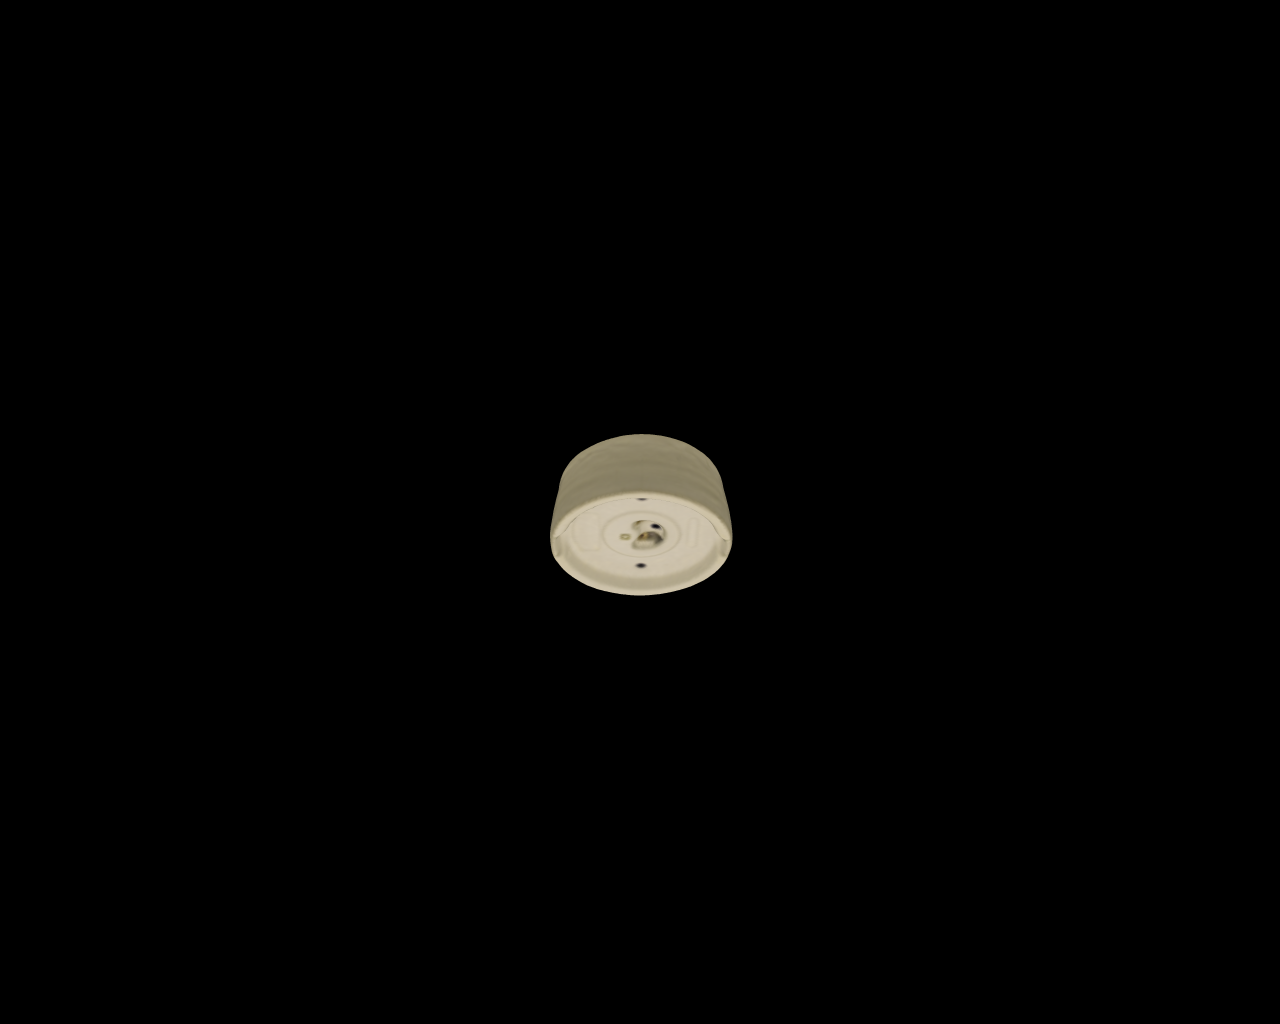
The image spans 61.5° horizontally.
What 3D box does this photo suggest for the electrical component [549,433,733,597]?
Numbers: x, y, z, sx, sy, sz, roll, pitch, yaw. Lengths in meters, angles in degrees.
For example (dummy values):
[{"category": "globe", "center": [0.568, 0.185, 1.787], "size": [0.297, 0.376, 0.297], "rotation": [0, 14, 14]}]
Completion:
[{"category": "electrical component", "center": [0.001, -0.003, 0.650], "size": [0.108, 0.060, 0.108], "rotation": [0, -37, 0]}]
